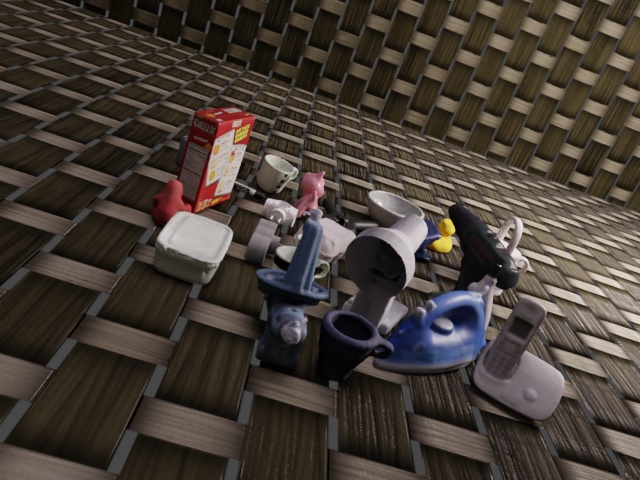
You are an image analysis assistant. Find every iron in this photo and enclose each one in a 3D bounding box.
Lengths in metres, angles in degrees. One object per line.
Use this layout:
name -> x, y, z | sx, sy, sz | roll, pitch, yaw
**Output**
iron -> 0.208, 0.149, 1.016 | 0.259, 0.141, 0.118 | -3, 33, -44

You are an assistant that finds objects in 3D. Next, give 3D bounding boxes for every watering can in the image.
watering can -> 0.434, 0.030, 1.408 | 0.173, 0.194, 0.100 | 10, 26, -26

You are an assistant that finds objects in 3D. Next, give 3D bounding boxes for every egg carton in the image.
egg carton -> 0.012, 0.004, 1.258 | 0.107, 0.069, 0.151 | 31, 25, 21

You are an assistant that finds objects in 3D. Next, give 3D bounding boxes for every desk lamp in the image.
desk lamp -> 0.118, 0.060, 1.043 | 0.117, 0.213, 0.204 | 29, 24, 18

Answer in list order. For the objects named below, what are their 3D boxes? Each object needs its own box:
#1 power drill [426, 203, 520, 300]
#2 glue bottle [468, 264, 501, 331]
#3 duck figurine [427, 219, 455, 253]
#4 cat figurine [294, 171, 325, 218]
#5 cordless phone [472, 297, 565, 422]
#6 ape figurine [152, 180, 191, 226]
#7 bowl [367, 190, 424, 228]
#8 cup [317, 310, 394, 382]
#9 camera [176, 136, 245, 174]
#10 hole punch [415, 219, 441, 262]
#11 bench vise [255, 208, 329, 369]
power drill -> 0.311, 0.059, 1.219 | 0.076, 0.208, 0.228 | 5, 28, -34
glue bottle -> 0.312, 0.120, 1.131 | 0.078, 0.173, 0.037 | 30, 24, 20
duck figurine -> 0.332, -0.018, 1.565 | 0.105, 0.086, 0.077 | -2, 32, -44
cat figurine -> -0.021, -0.119, 1.441 | 0.067, 0.118, 0.127 | 18, 23, -8
cordless phone -> 0.358, 0.201, 0.976 | 0.147, 0.185, 0.094 | 28, 24, 14
ape figurine -> -0.295, -0.077, 1.142 | 0.077, 0.092, 0.076 | 24, 23, 6
bowl -> 0.196, -0.068, 1.571 | 0.167, 0.075, 0.167 | 18, 23, -8
cup -> 0.046, 0.174, 0.882 | 0.117, 0.095, 0.092 | 22, 23, 1
camera -> -0.270, -0.224, 1.477 | 0.136, 0.101, 0.143 | 30, 24, 19
hole punch -> 0.240, -0.007, 1.454 | 0.101, 0.091, 0.108 | 11, 25, -22
bench vise -> -0.026, 0.074, 0.879 | 0.122, 0.220, 0.207 | 9, 26, -27
